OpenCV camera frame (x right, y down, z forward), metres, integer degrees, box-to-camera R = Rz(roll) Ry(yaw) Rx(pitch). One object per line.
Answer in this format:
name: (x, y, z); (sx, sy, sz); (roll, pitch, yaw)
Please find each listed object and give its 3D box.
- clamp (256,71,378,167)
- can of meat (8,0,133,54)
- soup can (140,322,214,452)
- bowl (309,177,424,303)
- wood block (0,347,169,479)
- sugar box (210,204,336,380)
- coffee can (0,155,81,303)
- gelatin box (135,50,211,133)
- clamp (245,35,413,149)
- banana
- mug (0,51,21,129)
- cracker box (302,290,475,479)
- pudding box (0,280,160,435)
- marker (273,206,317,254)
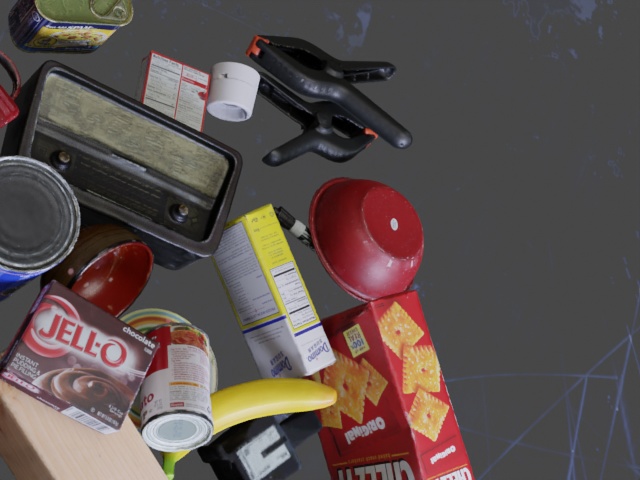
clamp: (-0.011, -0.139, 1.237); (0.171, 0.039, 0.120); (-2, 71, -41)
can of meat: (-0.252, -0.226, 1.069); (0.101, 0.084, 0.057); (-5, 78, -36)
soup can: (-0.134, 0.137, 0.994); (0.068, 0.069, 0.102); (19, 41, -29)
bowl: (0.066, -0.009, 1.221); (0.161, 0.055, 0.162); (20, 55, -32)
wood block: (-0.223, 0.184, 0.954); (0.090, 0.090, 0.206); (-35, 96, -37)
sugar box: (-0.054, 0.059, 1.109); (0.048, 0.094, 0.176); (-25, 91, -36)
coffee can: (-0.285, -0.004, 0.939); (0.102, 0.141, 0.103); (12, 69, -32)
gelatin box: (-0.160, -0.149, 1.142); (0.073, 0.030, 0.089); (18, 65, -28)
clamp: (0.014, -0.195, 1.256); (0.209, 0.036, 0.164); (23, 34, -15)
banana: (-0.080, 0.173, 1.043); (0.197, 0.037, 0.070); (-23, 56, -26)
mug: (-0.326, -0.133, 0.987); (0.081, 0.093, 0.117); (54, 49, -15)
cracker box: (0.059, 0.175, 1.105); (0.071, 0.164, 0.214); (-11, 81, -35)
pudding box: (-0.206, 0.102, 0.911); (0.113, 0.039, 0.090); (35, 56, -21)
marker: (-0.008, 0.001, 1.205); (0.121, 0.020, 0.020); (37, 58, -20)
